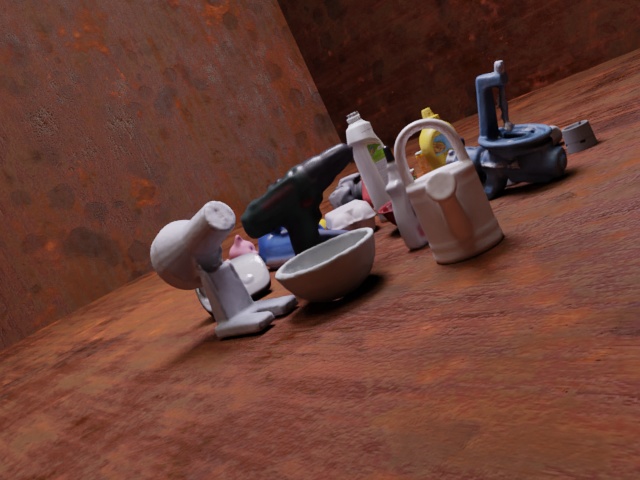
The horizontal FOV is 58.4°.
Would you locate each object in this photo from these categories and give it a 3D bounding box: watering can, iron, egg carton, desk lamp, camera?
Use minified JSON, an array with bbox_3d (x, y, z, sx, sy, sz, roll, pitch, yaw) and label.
[{"bbox_3d":[0.171,-0.074,0.785,0.101,0.194,0.172,-27,9,-7],"label":"watering can"},{"bbox_3d":[-0.061,-0.023,1.309,0.119,0.141,0.257,-32,11,-36],"label":"iron"},{"bbox_3d":[0.070,-0.043,1.296,0.107,0.069,0.150,-26,9,-6],"label":"egg carton"},{"bbox_3d":[-0.168,0.048,0.955,0.202,0.213,0.118,-17,13,44],"label":"desk lamp"},{"bbox_3d":[0.113,-0.142,1.656,0.136,0.101,0.143,-18,11,39],"label":"camera"}]

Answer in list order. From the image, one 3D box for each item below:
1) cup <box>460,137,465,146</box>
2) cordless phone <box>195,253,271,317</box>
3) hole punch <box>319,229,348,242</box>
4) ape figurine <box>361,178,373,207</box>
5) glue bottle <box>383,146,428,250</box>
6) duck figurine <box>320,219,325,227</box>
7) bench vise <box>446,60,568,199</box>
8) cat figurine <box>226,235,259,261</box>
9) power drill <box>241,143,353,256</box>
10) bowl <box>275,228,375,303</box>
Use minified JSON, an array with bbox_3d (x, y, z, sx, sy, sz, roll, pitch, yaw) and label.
[{"bbox_3d":[0.316,-0.196,1.428,0.117,0.095,0.092,-23,9,15],"label":"cup"},{"bbox_3d":[-0.194,0.045,1.138,0.148,0.185,0.094,-28,9,-14],"label":"cordless phone"},{"bbox_3d":[0.010,0.004,1.118,0.101,0.091,0.108,-28,9,-17],"label":"hole punch"},{"bbox_3d":[0.144,-0.138,1.573,0.076,0.092,0.077,-28,9,-13],"label":"ape figurine"},{"bbox_3d":[0.141,-0.075,0.947,0.037,0.173,0.078,-15,13,47],"label":"glue bottle"},{"bbox_3d":[-0.024,-0.043,1.502,0.104,0.086,0.078,-16,13,46],"label":"duck figurine"},{"bbox_3d":[0.296,-0.183,0.996,0.206,0.220,0.122,-20,11,32],"label":"bench vise"},{"bbox_3d":[-0.174,0.050,1.276,0.067,0.118,0.128,-22,10,22],"label":"cat figurine"},{"bbox_3d":[-0.011,-0.032,1.000,0.229,0.208,0.075,-25,9,5],"label":"power drill"},{"bbox_3d":[0.020,0.049,0.882,0.167,0.075,0.167,-25,9,4],"label":"bowl"}]
